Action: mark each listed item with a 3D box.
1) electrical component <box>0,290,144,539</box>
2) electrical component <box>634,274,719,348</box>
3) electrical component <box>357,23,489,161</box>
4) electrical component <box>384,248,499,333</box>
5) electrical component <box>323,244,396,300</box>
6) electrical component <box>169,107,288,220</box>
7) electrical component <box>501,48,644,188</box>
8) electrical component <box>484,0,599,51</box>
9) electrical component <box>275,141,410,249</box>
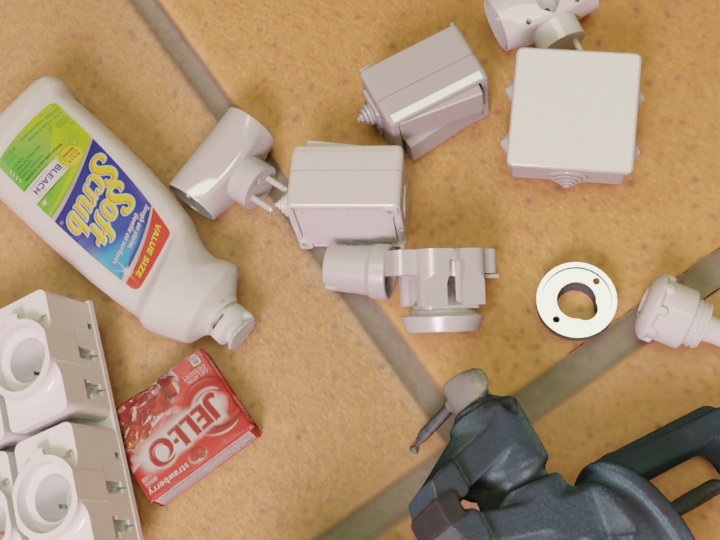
[{"bbox_3d":[-0.226,0.120,0.739,0.105,0.060,0.186,-25,68,18],"label":"electrical component"},{"bbox_3d":[0.222,0.034,0.733,0.062,0.048,0.048,22,75,7],"label":"electrical component"},{"bbox_3d":[0.045,-0.126,0.804,0.096,0.061,0.061,-27,69,-2],"label":"electrical component"},{"bbox_3d":[0.057,0.014,0.750,0.078,0.058,0.057,-1,88,-21],"label":"electrical component"},{"bbox_3d":[0.000,0.000,0.778,0.046,0.040,0.040,5,71,15],"label":"electrical component"},{"bbox_3d":[-0.091,-0.072,0.813,0.079,0.043,0.077,33,78,17],"label":"electrical component"},{"bbox_3d":[0.155,-0.110,0.783,0.100,0.048,0.099,5,82,9],"label":"electrical component"},{"bbox_3d":[0.147,-0.188,0.822,0.077,0.043,0.079,-25,77,-1],"label":"electrical component"},{"bbox_3d":[-0.014,-0.056,0.785,0.096,0.061,0.061,0,63,8],"label":"electrical component"}]
